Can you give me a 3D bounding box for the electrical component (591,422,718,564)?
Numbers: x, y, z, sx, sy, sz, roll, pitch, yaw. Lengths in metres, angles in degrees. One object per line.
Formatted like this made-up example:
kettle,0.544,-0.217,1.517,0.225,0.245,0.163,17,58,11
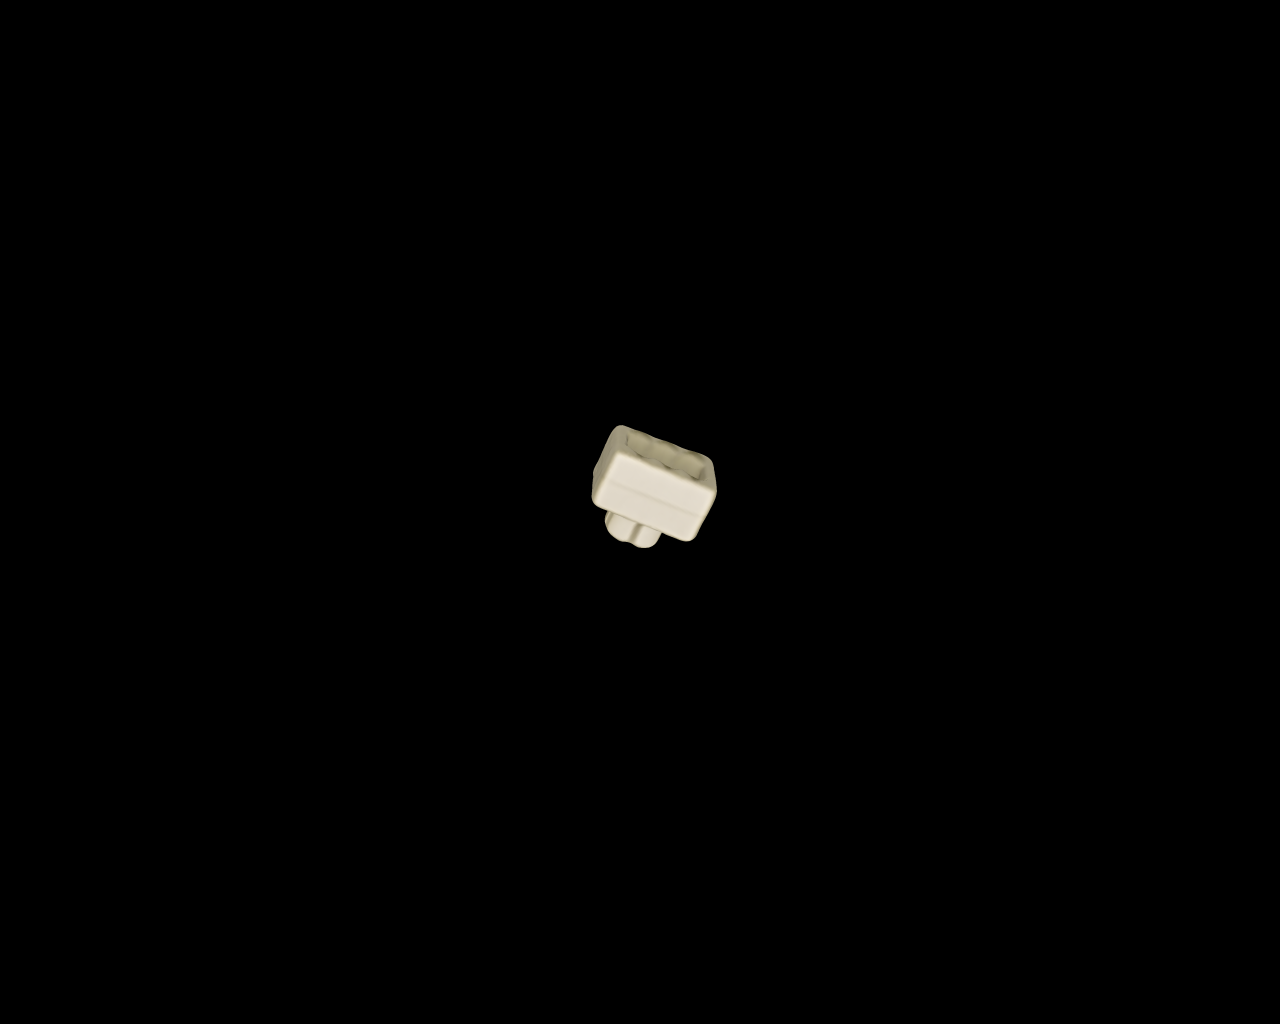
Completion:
electrical component,0.001,-0.003,0.650,0.066,0.076,0.047,22,25,-10
